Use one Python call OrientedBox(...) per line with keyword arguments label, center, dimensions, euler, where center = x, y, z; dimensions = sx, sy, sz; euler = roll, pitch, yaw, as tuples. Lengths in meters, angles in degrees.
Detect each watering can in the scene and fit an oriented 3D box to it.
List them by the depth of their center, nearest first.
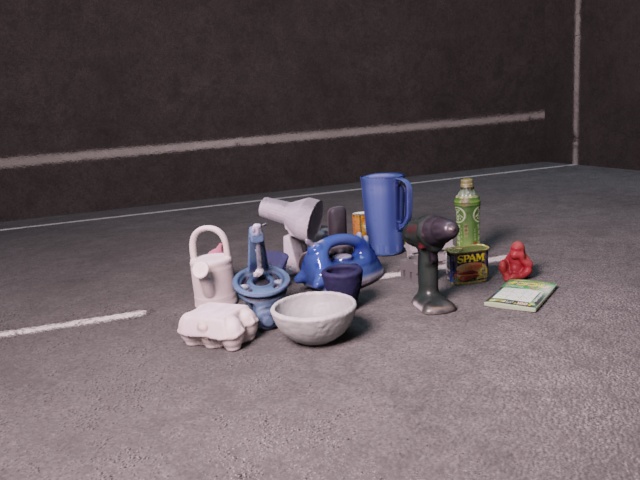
OrientedBox(label="watering can", center=(-0.253, 0.062, 1.344), dimensions=(0.101, 0.194, 0.172), euler=(-8, 13, -16))

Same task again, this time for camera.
OrientedBox(label="camera", center=(-0.004, -0.013, 1.814), dimensions=(0.142, 0.101, 0.137), euler=(5, 15, 36))

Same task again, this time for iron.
OrientedBox(label="iron", center=(0.061, 0.044, 1.434), dimensions=(0.259, 0.141, 0.118), euler=(-14, 16, -37))

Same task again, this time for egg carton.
OrientedBox(label="egg carton", center=(-0.201, 0.170, 1.128), dimensions=(0.150, 0.069, 0.107), euler=(1, 14, 25))

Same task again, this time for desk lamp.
OrientedBox(label="desk lamp", center=(-0.088, -0.014, 1.588), dimensions=(0.202, 0.214, 0.118), euler=(0, 13, 20))

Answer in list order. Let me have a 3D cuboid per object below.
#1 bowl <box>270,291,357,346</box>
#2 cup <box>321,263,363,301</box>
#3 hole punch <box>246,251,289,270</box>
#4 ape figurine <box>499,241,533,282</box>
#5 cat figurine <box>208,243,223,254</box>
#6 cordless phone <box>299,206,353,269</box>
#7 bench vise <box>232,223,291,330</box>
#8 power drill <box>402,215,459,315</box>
OrientedBox(label="bowl", center=(-0.010, 0.157, 1.101), dimensions=(0.167, 0.075, 0.167), euler=(-4, 12, 1))
OrientedBox(label="cup", center=(0.057, 0.105, 1.269), dimensions=(0.091, 0.095, 0.118), euler=(2, 14, 28))
OrientedBox(label="hole punch", center=(-0.135, 0.081, 1.457), dimensions=(0.108, 0.091, 0.101), euler=(0, 13, 19))
OrientedBox(label="ape figurine", center=(0.473, 0.048, 1.379), dimensions=(0.077, 0.092, 0.076), euler=(5, 16, 38))
OrientedBox(label="cat figurine", center=(-0.264, 0.069, 1.498), dimensions=(0.067, 0.118, 0.127), euler=(-7, 13, -9))
OrientedBox(label="cordless phone", center=(0.014, 0.005, 1.526), dimensions=(0.148, 0.185, 0.094), euler=(-10, 13, -22))
OrientedBox(label="bench vise", center=(-0.144, 0.065, 1.233), dimensions=(0.122, 0.220, 0.206), euler=(-12, 14, -30))
OrientedBox(label="power drill", center=(0.237, 0.045, 1.209), dimensions=(0.076, 0.208, 0.229), euler=(-7, 13, -12))
